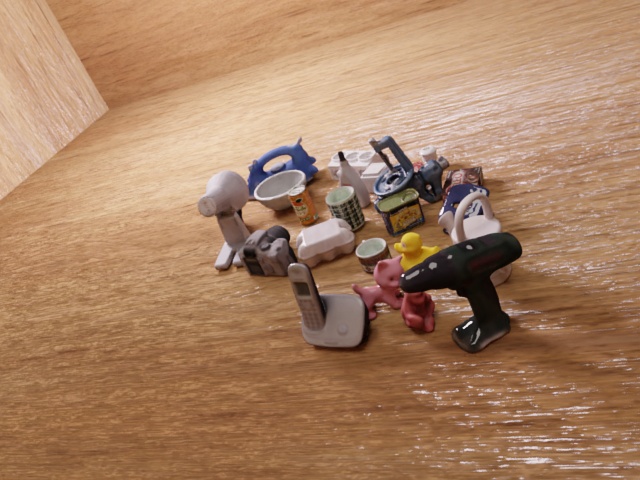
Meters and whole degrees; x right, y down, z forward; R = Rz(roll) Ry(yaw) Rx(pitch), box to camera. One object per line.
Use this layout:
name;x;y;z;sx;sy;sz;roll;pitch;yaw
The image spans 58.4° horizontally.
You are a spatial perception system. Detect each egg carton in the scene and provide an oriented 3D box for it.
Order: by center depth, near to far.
egg carton;0.013;0.005;1.440;0.150;0.069;0.107;-21;31;3

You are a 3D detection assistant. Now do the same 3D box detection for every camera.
camera;-0.125;0.016;1.484;0.142;0.101;0.137;1;38;34

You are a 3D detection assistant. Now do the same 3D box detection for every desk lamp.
desk lamp;-0.256;-0.063;1.580;0.117;0.214;0.203;-12;33;17

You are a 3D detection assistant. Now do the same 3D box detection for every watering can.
watering can;0.308;-0.007;1.145;0.172;0.194;0.101;6;41;39

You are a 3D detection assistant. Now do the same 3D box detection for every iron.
iron;-0.141;-0.228;1.831;0.258;0.142;0.118;-20;31;5

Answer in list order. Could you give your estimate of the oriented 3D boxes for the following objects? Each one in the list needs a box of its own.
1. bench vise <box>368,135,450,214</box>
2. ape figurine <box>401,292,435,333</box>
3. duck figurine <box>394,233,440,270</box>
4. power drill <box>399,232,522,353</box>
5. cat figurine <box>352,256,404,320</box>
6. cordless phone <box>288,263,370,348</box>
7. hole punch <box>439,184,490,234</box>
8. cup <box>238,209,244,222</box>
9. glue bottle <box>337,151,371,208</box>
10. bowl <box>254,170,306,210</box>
bench vise;0.213;-0.187;1.459;0.207;0.220;0.121;-29;31;-10
ape figurine;0.189;0.126;1.117;0.078;0.092;0.075;-39;34;-25
duck figurine;0.214;0.022;1.266;0.104;0.086;0.077;-9;34;22
power drill;0.259;0.092;1.008;0.230;0.209;0.075;-30;32;-11
cat figurine;0.126;0.089;1.190;0.128;0.118;0.067;-23;31;0
cordless phone;0.014;0.125;1.142;0.147;0.185;0.094;-4;36;29
hole punch;0.336;-0.068;1.321;0.108;0.091;0.101;11;45;43
cup;-0.261;-0.074;1.717;0.092;0.095;0.117;-37;34;-22
glue bottle;0.080;-0.167;1.561;0.077;0.173;0.037;7;42;40
bowl;-0.111;-0.140;1.740;0.167;0.075;0.167;-17;31;11
